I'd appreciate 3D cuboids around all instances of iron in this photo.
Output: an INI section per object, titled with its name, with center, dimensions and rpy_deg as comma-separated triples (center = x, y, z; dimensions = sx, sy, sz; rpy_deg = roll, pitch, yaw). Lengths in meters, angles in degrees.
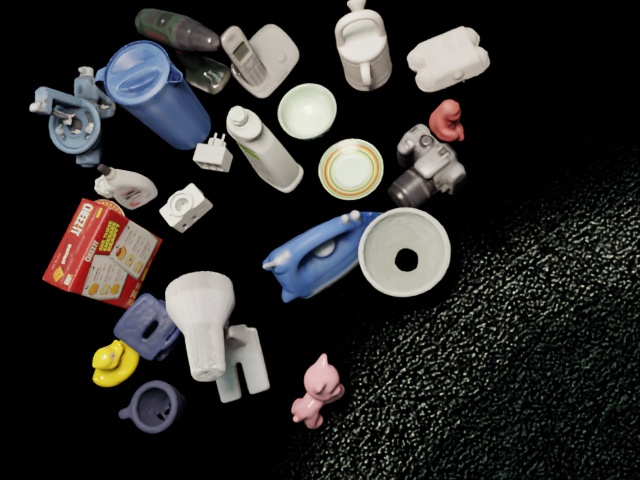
[iron]
center = 0.010, 0.004, 1.065
dimensions = 0.258, 0.142, 0.118
rpy_deg = -34, 70, 1

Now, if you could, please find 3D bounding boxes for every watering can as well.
[watering can]
center = 0.081, -0.395, 1.137
dimensions = 0.101, 0.194, 0.172
rpy_deg = -29, 70, 3

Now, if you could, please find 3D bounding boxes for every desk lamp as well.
[desk lamp]
center = -0.180, 0.175, 1.017
dimensions = 0.118, 0.214, 0.203
rpy_deg = -20, 71, 6

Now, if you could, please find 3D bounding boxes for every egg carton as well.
[egg carton]
center = 0.259, -0.362, 1.157
dimensions = 0.150, 0.069, 0.107
rpy_deg = -22, 71, 5

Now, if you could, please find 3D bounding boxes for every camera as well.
[camera]
center = 0.187, -0.130, 1.089
dimensions = 0.137, 0.101, 0.143
rpy_deg = -40, 70, -1

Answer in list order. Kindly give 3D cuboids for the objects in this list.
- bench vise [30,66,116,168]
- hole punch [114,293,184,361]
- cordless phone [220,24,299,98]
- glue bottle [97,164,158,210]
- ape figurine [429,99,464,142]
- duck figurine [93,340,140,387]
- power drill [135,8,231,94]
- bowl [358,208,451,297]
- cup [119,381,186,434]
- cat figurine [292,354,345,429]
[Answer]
[bench vise]
center = -0.537, -0.283, 1.219
dimensions = 0.121, 0.220, 0.207
rpy_deg = -17, 71, 7
[hole punch]
center = -0.324, 0.170, 1.113
dimensions = 0.101, 0.091, 0.109
rpy_deg = 36, 84, 19
[cordless phone]
center = -0.129, -0.397, 1.186
dimensions = 0.094, 0.185, 0.148
rpy_deg = 35, 84, 19
[glue bottle]
center = -0.402, -0.115, 1.168
dimensions = 0.078, 0.173, 0.037
rpy_deg = -32, 70, 1
[ape figurine]
center = 0.250, -0.239, 1.112
dimensions = 0.076, 0.092, 0.078
rpy_deg = 24, 80, 17
[duck figurine]
center = -0.409, 0.237, 1.114
dimensions = 0.077, 0.086, 0.104
rpy_deg = 37, 84, 19
[power drill]
center = -0.269, -0.399, 1.203
dimensions = 0.229, 0.209, 0.076
rpy_deg = 27, 81, 18
[bowl]
center = 0.158, 0.030, 1.063
dimensions = 0.167, 0.075, 0.167
rpy_deg = -3, 74, 11
[cup]
center = -0.302, 0.314, 1.065
dimensions = 0.117, 0.095, 0.091
rpy_deg = -16, 72, 7
[cat figurine]
center = -0.006, 0.268, 1.005
dimensions = 0.067, 0.118, 0.128
rpy_deg = 33, 83, 19
